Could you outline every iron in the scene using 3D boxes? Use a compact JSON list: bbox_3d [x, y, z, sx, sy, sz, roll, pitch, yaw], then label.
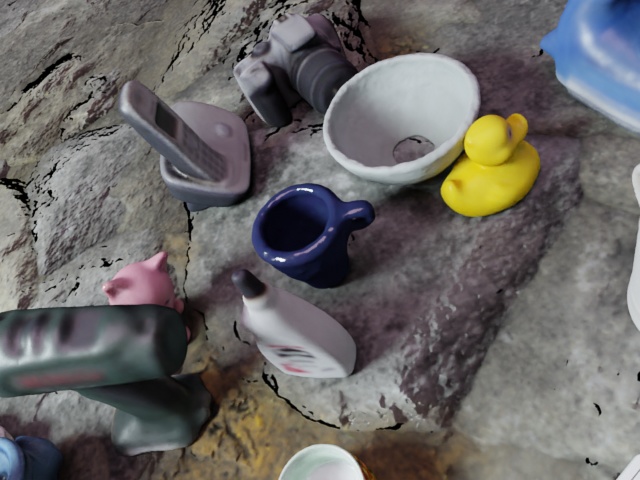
[{"bbox_3d":[0.319,-0.176,0.508,0.118,0.142,0.257,-36,51,-2],"label":"iron"}]

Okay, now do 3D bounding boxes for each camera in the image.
[{"bbox_3d":[-0.021,-0.207,0.709,0.143,0.101,0.136,-36,51,-2],"label":"camera"}]

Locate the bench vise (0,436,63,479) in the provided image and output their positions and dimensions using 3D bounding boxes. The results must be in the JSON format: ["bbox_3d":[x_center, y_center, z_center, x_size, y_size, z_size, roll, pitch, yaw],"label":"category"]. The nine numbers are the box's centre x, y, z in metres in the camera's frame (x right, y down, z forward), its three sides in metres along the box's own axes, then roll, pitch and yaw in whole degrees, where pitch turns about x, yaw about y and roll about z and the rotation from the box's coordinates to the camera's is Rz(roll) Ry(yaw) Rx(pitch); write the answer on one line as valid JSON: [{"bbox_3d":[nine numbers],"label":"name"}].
[{"bbox_3d":[-0.309,0.243,0.454,0.121,0.220,0.207,-21,52,10],"label":"bench vise"}]

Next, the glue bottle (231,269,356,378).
[{"bbox_3d":[-0.030,0.070,0.476,0.078,0.174,0.037,-6,56,21],"label":"glue bottle"}]

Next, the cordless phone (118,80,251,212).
[{"bbox_3d":[-0.157,-0.133,0.665,0.094,0.186,0.147,-19,52,12],"label":"cordless phone"}]

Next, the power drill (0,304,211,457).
[{"bbox_3d":[-0.200,0.122,0.495,0.229,0.209,0.075,-15,53,15],"label":"power drill"}]

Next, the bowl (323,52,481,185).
[{"bbox_3d":[0.092,-0.117,0.613,0.167,0.075,0.167,-12,54,17],"label":"bowl"}]

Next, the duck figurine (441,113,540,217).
[{"bbox_3d":[0.159,-0.078,0.549,0.104,0.086,0.077,-35,51,-1],"label":"duck figurine"}]

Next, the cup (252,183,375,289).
[{"bbox_3d":[0.005,0.002,0.558,0.117,0.095,0.091,-15,53,14],"label":"cup"}]

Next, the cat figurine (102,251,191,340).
[{"bbox_3d":[-0.194,0.070,0.586,0.127,0.118,0.067,-28,51,5],"label":"cat figurine"}]

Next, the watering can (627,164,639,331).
[{"bbox_3d":[0.269,0.004,0.373,0.101,0.195,0.172,-44,51,-8],"label":"watering can"}]

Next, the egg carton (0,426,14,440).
[{"bbox_3d":[-0.378,0.254,0.574,0.107,0.070,0.150,3,59,26],"label":"egg carton"}]
